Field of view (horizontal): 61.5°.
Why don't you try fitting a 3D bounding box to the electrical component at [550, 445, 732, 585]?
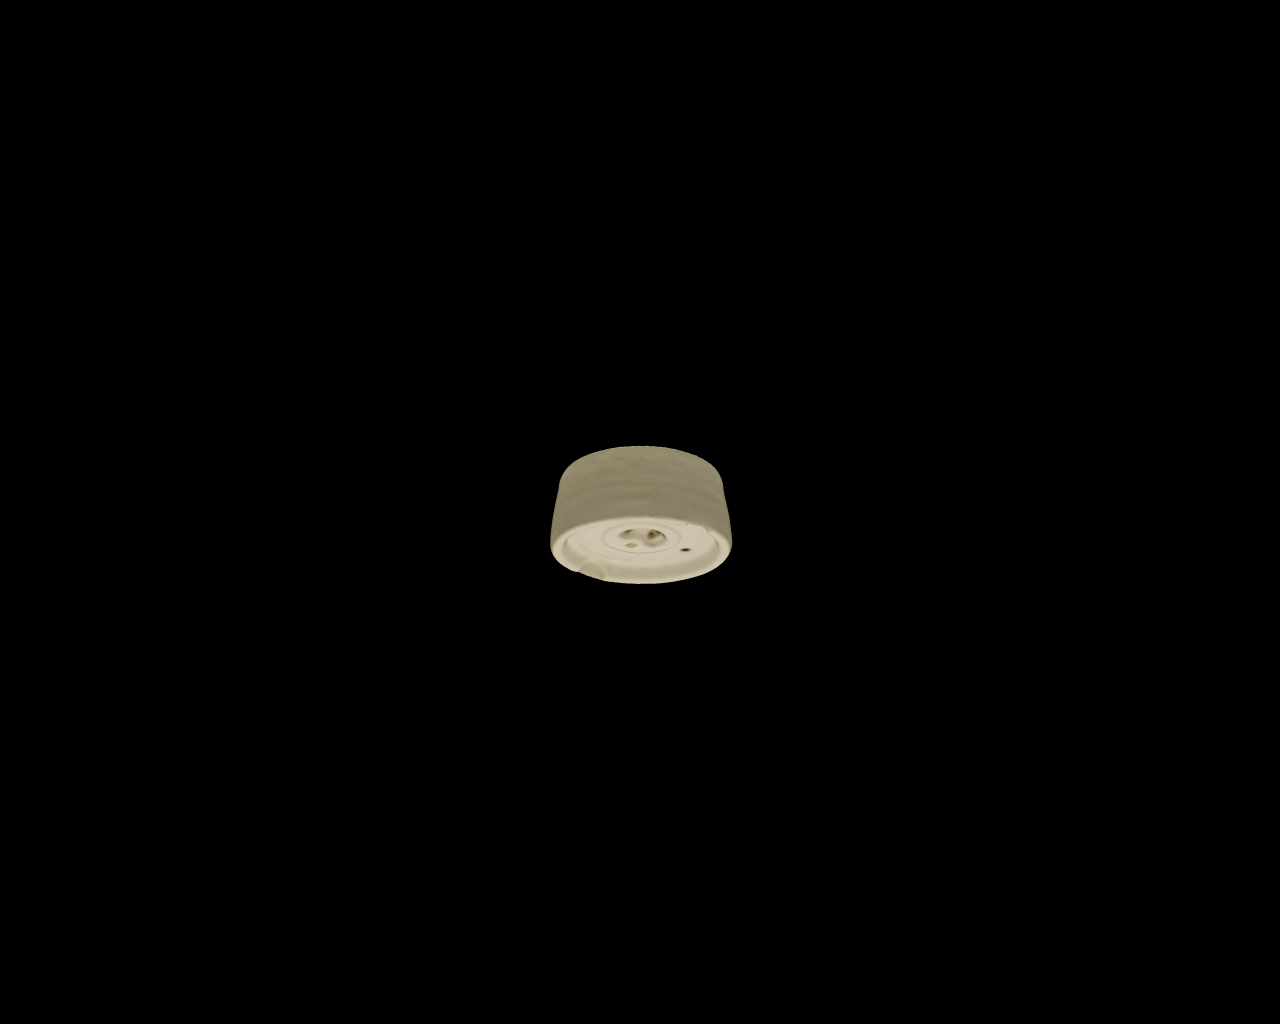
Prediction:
[{"bbox_3d":[0.001,-0.003,0.650,0.108,0.060,0.108,0,-24,0],"label":"electrical component"}]
